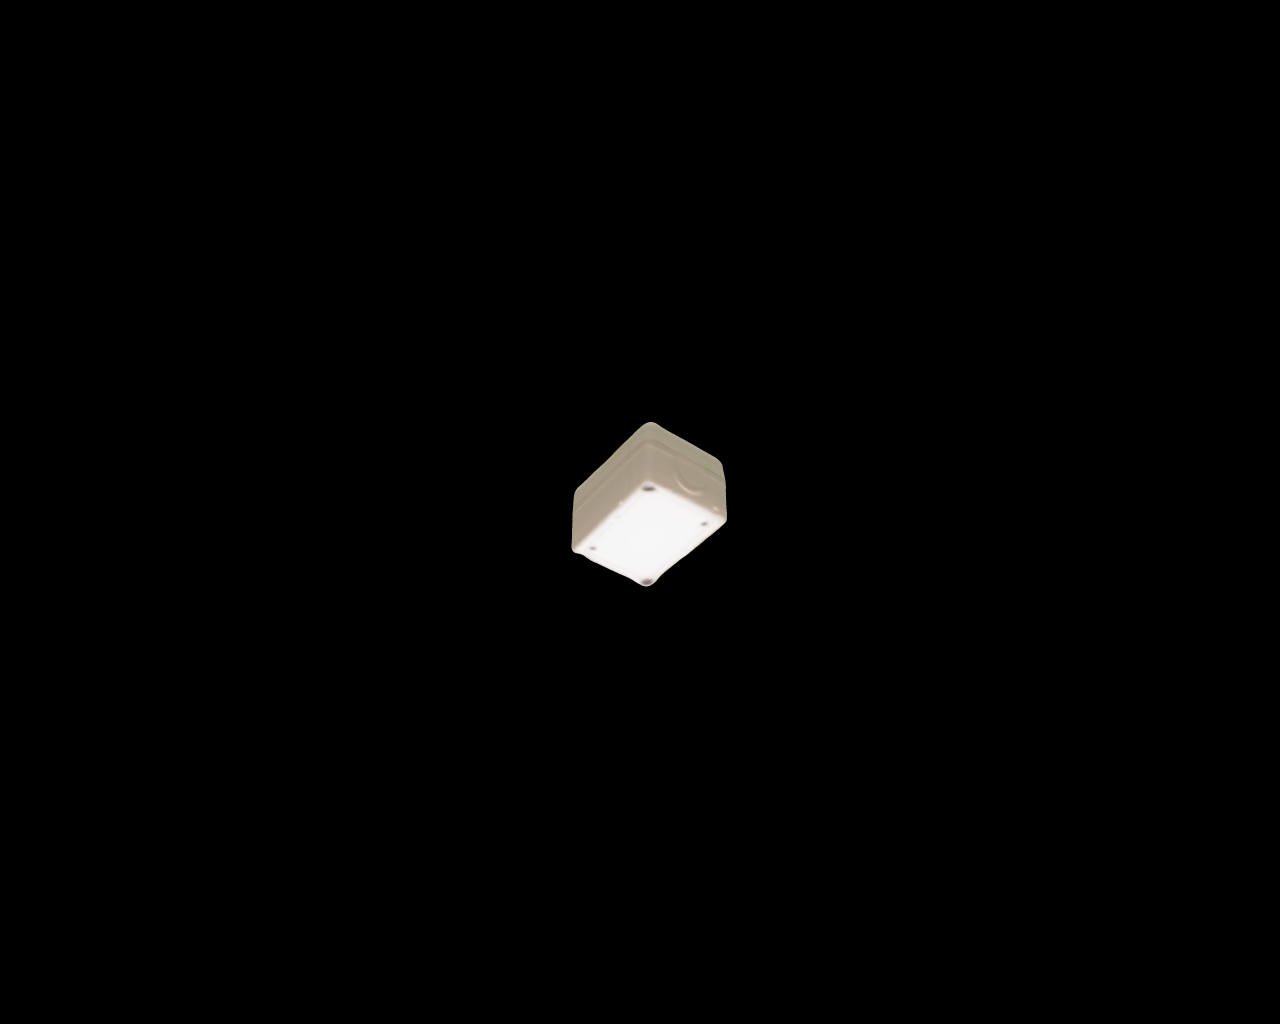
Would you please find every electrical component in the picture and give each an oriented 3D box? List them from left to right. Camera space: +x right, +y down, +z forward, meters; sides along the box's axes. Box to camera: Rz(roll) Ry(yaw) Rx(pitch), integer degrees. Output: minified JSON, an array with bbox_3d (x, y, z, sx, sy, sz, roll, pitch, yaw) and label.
[{"bbox_3d":[0.001,-0.003,0.650,0.062,0.061,0.096,27,-49,-26],"label":"electrical component"}]
